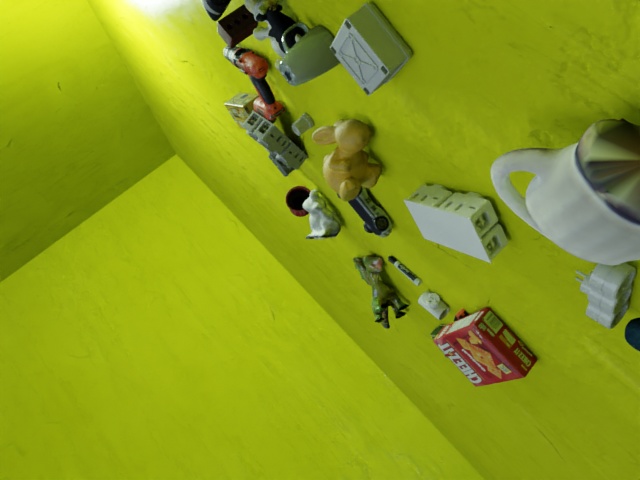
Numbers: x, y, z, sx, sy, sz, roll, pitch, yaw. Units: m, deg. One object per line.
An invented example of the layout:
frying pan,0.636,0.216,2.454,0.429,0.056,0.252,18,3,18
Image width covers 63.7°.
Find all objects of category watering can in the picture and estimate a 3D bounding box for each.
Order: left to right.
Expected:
watering can,0.371,-0.016,0.608,0.349,0.105,0.221,34,164,8

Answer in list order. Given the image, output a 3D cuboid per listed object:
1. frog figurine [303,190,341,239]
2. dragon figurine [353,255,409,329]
frog figurine,0.005,-0.084,1.667,0.137,0.123,0.159,-174,80,-81
dragon figurine,0.188,0.161,1.756,0.403,0.122,0.246,89,157,-67
